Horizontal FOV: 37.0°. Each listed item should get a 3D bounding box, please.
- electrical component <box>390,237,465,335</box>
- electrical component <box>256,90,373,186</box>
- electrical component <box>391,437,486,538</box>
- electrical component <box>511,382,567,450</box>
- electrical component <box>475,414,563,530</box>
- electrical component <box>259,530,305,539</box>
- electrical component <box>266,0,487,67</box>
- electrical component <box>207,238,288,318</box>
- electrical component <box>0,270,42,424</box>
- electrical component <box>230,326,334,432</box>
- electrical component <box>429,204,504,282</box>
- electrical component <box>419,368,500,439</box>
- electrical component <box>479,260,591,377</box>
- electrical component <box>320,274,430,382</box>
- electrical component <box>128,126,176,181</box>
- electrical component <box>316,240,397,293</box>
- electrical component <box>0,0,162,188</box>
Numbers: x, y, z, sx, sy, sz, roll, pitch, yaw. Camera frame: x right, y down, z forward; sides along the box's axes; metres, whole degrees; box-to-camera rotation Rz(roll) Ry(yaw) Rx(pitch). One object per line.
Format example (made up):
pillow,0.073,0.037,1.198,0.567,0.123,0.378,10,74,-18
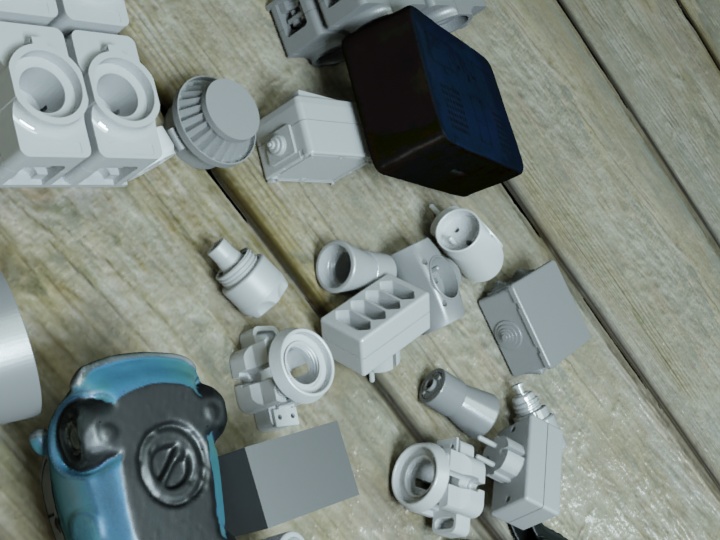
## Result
electrical component,0.067,0.010,0.973,0.079,0.044,0.077,-26,90,-57
electrical component,-0.043,-0.111,0.905,0.096,0.062,0.061,-2,73,-46
electrical component,0.064,0.174,0.881,0.057,0.058,0.078,27,58,-37
electrical component,0.164,0.143,1.011,0.040,0.040,0.078,-22,87,-48
electrical component,0.129,0.166,0.922,0.076,0.047,0.083,29,48,-21
electrical component,-0.072,0.200,0.724,0.044,0.065,0.044,32,53,-56
electrical component,0.021,-0.241,1.000,0.186,0.105,0.060,-14,82,-48
electrical component,-0.089,0.003,0.818,0.062,0.043,0.043,47,45,-18
electrical component,-0.221,0.044,0.627,0.064,0.099,0.099,-17,84,-42
electrical component,-0.057,0.076,0.805,0.058,0.057,0.078,1,71,-45
electrical component,0.093,-0.034,1.014,0.079,0.044,0.077,48,2,32
electrical component,0.085,0.115,0.945,0.065,0.044,0.044,33,50,-24
electrical component,0.171,0.048,1.057,0.100,0.048,0.099,-26,90,-48
electrical component,0.014,0.059,0.890,0.083,0.047,0.075,-33,134,-35
electrical component,-0.167,-0.099,0.786,0.045,0.045,0.055,-38,100,-48
electrical component,0.000,0.000,0.913,0.065,0.044,0.044,8,66,-49
electrical component,-0.205,-0.152,0.707,0.105,0.060,0.186,-5,75,-47
